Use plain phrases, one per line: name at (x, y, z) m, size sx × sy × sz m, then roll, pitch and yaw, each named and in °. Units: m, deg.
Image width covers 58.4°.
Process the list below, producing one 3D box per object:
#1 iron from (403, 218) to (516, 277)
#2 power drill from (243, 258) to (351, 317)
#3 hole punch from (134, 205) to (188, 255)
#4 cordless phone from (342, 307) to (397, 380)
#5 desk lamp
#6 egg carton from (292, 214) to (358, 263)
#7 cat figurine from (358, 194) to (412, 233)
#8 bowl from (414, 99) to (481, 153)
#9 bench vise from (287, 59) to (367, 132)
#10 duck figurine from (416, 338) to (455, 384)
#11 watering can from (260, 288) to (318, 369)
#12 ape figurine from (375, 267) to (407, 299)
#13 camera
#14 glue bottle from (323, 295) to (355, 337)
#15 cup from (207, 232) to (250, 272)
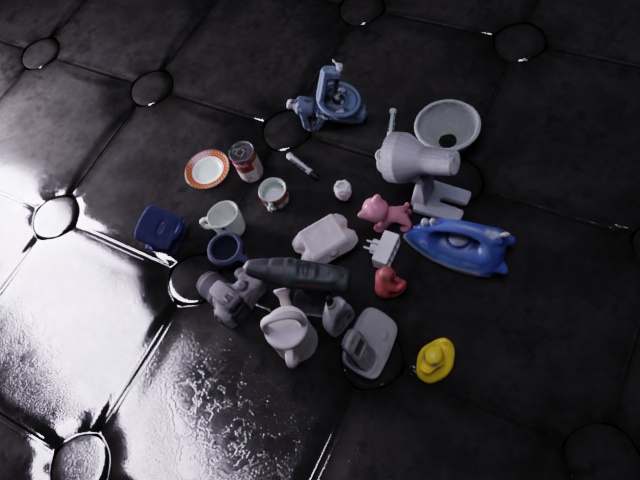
iron at (0.311, -0.007, 1.312) m, size 0.257 × 0.142 × 0.119 m, roll 13°, pitch 67°, yaw 18°
power drill at (-0.038, 0.104, 1.288) m, size 0.229 × 0.209 × 0.075 m, roll 1°, pitch 63°, yaw 12°
hole punch at (-0.414, -0.027, 1.499) m, size 0.101 × 0.091 × 0.109 m, roll 11°, pitch 66°, yaw 17°
cordless phone at (0.099, 0.206, 1.221) m, size 0.094 × 0.185 × 0.148 m, roll 17°, pitch 68°, yaw 19°
desk lamp at (0.253, -0.155, 1.358) m, size 0.202 × 0.214 × 0.118 m, roll 19°, pitch 68°, yaw 20°
egg carton at (0.013, 0.005, 1.407) m, size 0.150 × 0.069 × 0.107 m, roll -31°, pitch 61°, yaw -5°
cat figurine at (0.158, -0.070, 1.389) m, size 0.127 × 0.118 × 0.067 m, roll -5°, pitch 62°, yaw 9°
bowl at (0.330, -0.278, 1.485) m, size 0.167 × 0.075 × 0.167 m, roll -5°, pitch 62°, yaw 9°
bench vise at (0.012, -0.373, 1.515) m, size 0.207 × 0.220 × 0.121 m, roll -17°, pitch 61°, yaw 3°
duck figurine at (0.247, 0.250, 1.224) m, size 0.077 × 0.086 × 0.105 m, roll 32°, pitch 74°, yaw 24°
watering can at (-0.075, 0.190, 1.259) m, size 0.101 × 0.194 × 0.172 m, roll -30°, pitch 61°, yaw -5°
ape figurine at (0.157, 0.092, 1.321) m, size 0.076 × 0.092 × 0.077 m, roll -36°, pitch 62°, yaw -8°
camera at (-0.224, 0.118, 1.380) m, size 0.136 × 0.101 × 0.143 m, roll 34°, pitch 74°, yaw 25°
glue bottle at (0.033, 0.157, 1.266) m, size 0.037 × 0.173 × 0.078 m, roll 39°, pitch 76°, yaw 26°
cup at (-0.211, 0.044, 1.418) m, size 0.117 × 0.095 × 0.092 m, roll 24°, pitch 70°, yaw 22°
